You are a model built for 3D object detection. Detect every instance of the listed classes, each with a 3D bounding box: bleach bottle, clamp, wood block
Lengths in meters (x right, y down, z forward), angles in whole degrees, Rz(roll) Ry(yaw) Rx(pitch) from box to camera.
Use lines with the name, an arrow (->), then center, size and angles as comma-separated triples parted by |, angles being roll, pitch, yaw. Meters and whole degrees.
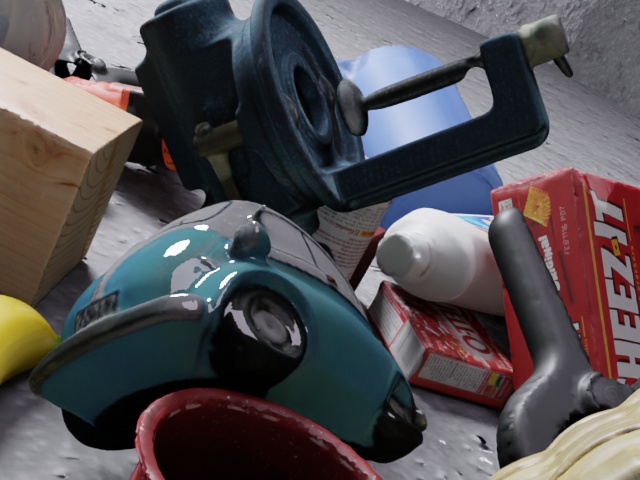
bleach bottle -> 0.128, 0.021, 0.748 | 0.103, 0.068, 0.250 | 35, 17, 34
clamp -> -0.194, -0.135, 0.841 | 0.120, 0.039, 0.171 | 28, 18, 7
clamp -> 0.136, 0.080, 0.559 | 0.164, 0.036, 0.209 | 30, 51, 4
wood block -> -0.208, -0.062, 0.540 | 0.206, 0.091, 0.090 | 26, 18, -2

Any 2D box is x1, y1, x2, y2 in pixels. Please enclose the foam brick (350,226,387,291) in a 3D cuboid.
foam brick -> -0.005, 0.001, 0.717 | 0.078, 0.053, 0.051 | 30, 18, 12

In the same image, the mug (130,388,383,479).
mug -> -0.020, 0.113, 0.341 | 0.117, 0.081, 0.093 | 27, 18, 1

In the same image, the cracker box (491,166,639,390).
cracker box -> 0.213, 0.052, 0.713 | 0.213, 0.072, 0.164 | 11, 68, -43

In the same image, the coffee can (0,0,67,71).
coffee can -> -0.252, -0.177, 0.771 | 0.102, 0.103, 0.140 | 13, 22, -36

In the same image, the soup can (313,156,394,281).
soup can -> -0.004, -0.005, 0.647 | 0.068, 0.102, 0.068 | 25, 15, -8

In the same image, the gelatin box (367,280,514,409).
gelatin box -> 0.078, 0.066, 0.691 | 0.073, 0.030, 0.089 | 19, 20, -24

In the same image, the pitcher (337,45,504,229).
pitcher -> 0.089, -0.067, 0.927 | 0.149, 0.145, 0.243 | -7, 27, -3

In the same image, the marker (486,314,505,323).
marker -> 0.146, 0.056, 0.831 | 0.121, 0.020, 0.020 | 24, 18, -8

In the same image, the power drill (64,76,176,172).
power drill -> -0.077, -0.083, 0.777 | 0.185, 0.057, 0.187 | 16, 11, 19

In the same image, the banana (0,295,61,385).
banana -> -0.127, 0.064, 0.396 | 0.069, 0.037, 0.198 | 24, 19, -11
